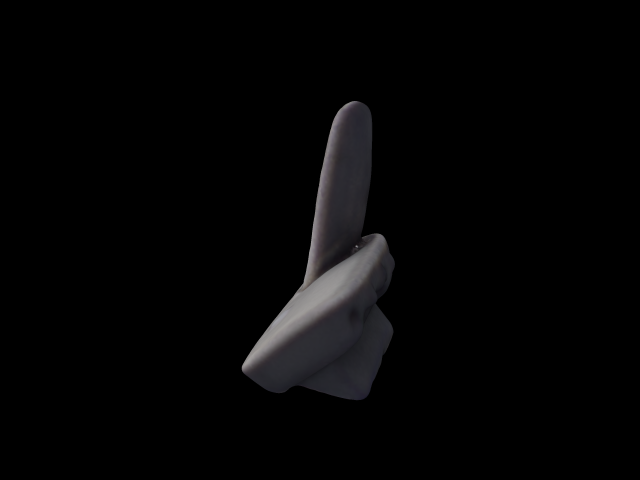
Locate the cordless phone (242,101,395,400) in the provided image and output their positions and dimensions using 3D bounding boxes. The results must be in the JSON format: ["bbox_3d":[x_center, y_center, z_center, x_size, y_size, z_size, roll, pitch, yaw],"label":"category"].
[{"bbox_3d":[0.004,0.001,0.400,0.094,0.185,0.148,4,19,12],"label":"cordless phone"}]
